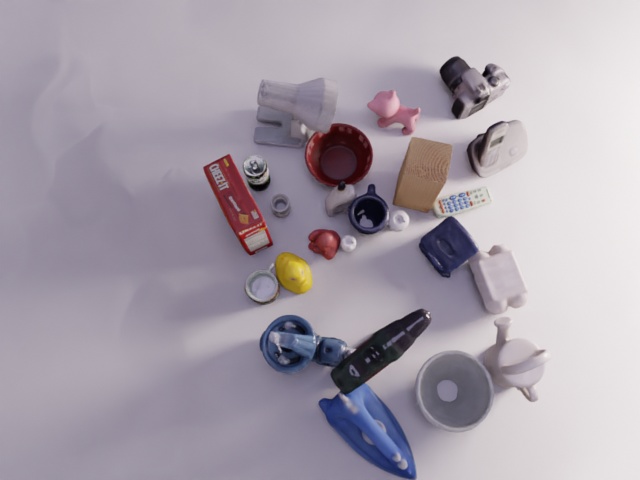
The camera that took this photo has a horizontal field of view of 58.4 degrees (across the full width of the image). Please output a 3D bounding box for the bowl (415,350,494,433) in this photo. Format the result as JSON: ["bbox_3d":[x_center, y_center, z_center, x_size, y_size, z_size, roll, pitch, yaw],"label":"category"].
[{"bbox_3d":[0.281,0.322,1.227,0.167,0.075,0.167,0,76,0],"label":"bowl"}]

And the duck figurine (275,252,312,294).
[{"bbox_3d":[-0.061,0.069,1.286,0.077,0.086,0.104,-35,78,-8],"label":"duck figurine"}]

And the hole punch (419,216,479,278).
[{"bbox_3d":[0.289,0.017,1.294,0.101,0.091,0.108,-36,78,-8],"label":"hole punch"}]

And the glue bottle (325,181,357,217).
[{"bbox_3d":[0.049,-0.099,1.282,0.078,0.173,0.037,-17,76,-3],"label":"glue bottle"}]

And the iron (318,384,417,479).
[{"bbox_3d":[0.116,0.399,1.175,0.119,0.141,0.258,-43,80,-9],"label":"iron"}]

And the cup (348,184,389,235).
[{"bbox_3d":[0.110,-0.062,1.312,0.091,0.095,0.118,5,76,2],"label":"cup"}]

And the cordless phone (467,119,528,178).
[{"bbox_3d":[0.418,-0.229,1.305,0.147,0.185,0.094,-31,78,-7],"label":"cordless phone"}]

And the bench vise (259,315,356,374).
[{"bbox_3d":[-0.029,0.208,1.183,0.207,0.220,0.121,-8,76,-1],"label":"bench vise"}]

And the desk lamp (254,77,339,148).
[{"bbox_3d":[-0.060,-0.293,1.310,0.203,0.213,0.118,5,76,2],"label":"desk lamp"}]

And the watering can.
[{"bbox_3d":[0.406,0.247,1.183,0.101,0.194,0.172,-42,79,-9],"label":"watering can"}]

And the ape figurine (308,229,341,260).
[{"bbox_3d":[0.012,0.005,1.298,0.076,0.092,0.078,-22,77,-5],"label":"ape figurine"}]

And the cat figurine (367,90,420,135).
[{"bbox_3d":[0.177,-0.313,1.362,0.127,0.118,0.067,15,77,4],"label":"cat figurine"}]

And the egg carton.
[{"bbox_3d":[0.401,0.087,1.287,0.107,0.069,0.150,-18,77,-4],"label":"egg carton"}]

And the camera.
[{"bbox_3d":[0.366,-0.390,1.388,0.143,0.101,0.136,-32,78,-7],"label":"camera"}]

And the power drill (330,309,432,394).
[{"bbox_3d":[0.123,0.228,1.182,0.230,0.208,0.075,-38,78,-8],"label":"power drill"}]
